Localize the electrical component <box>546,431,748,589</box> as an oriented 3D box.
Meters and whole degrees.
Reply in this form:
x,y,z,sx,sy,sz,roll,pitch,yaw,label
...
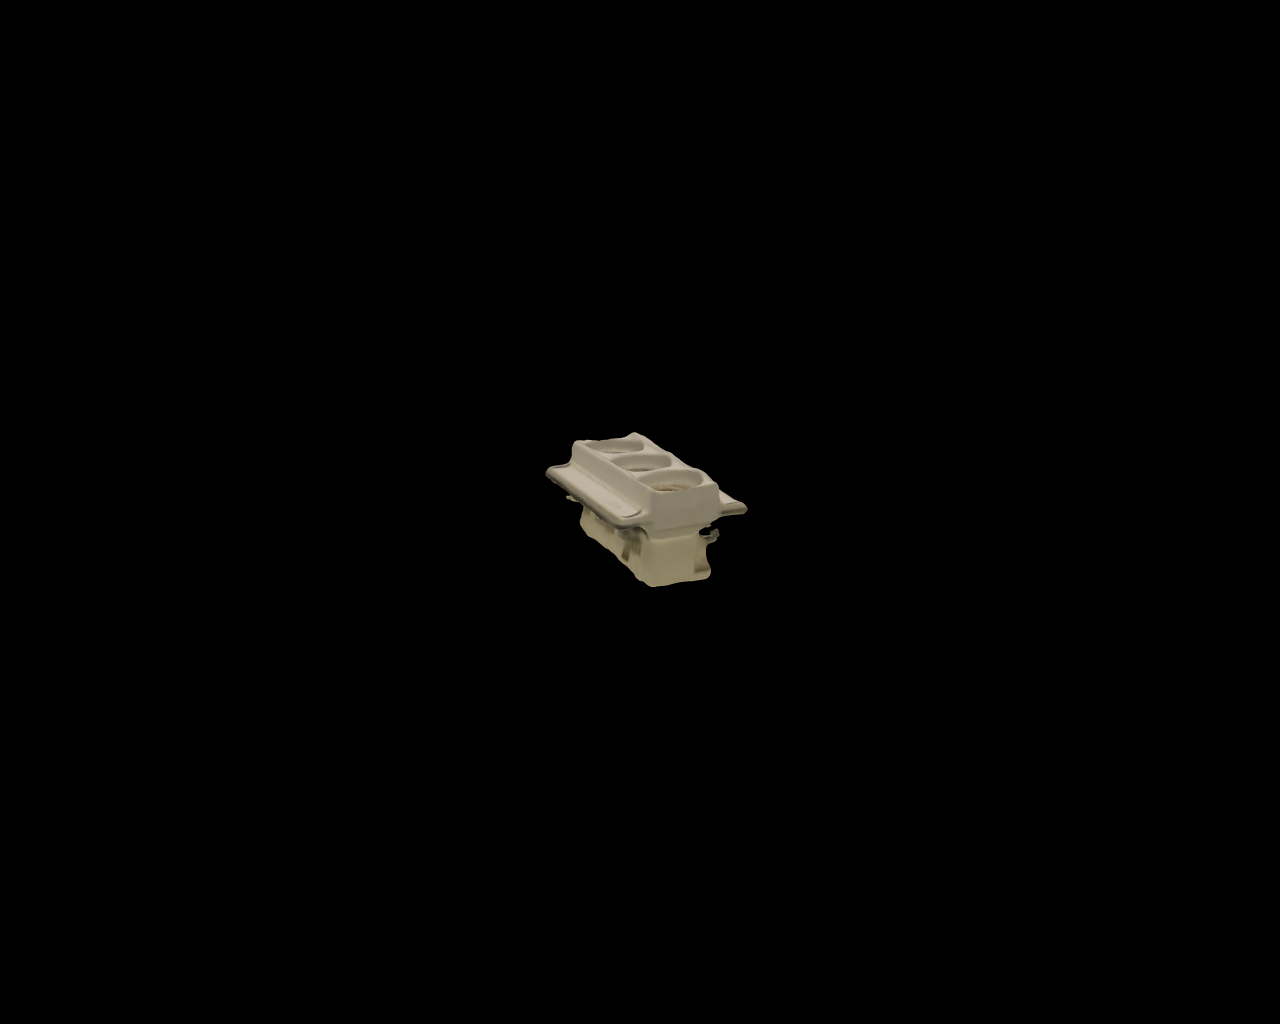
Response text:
x,y,z,sx,sy,sz,roll,pitch,yaw,label
0.001,-0.003,0.650,0.079,0.063,0.121,-8,20,-22,electrical component
